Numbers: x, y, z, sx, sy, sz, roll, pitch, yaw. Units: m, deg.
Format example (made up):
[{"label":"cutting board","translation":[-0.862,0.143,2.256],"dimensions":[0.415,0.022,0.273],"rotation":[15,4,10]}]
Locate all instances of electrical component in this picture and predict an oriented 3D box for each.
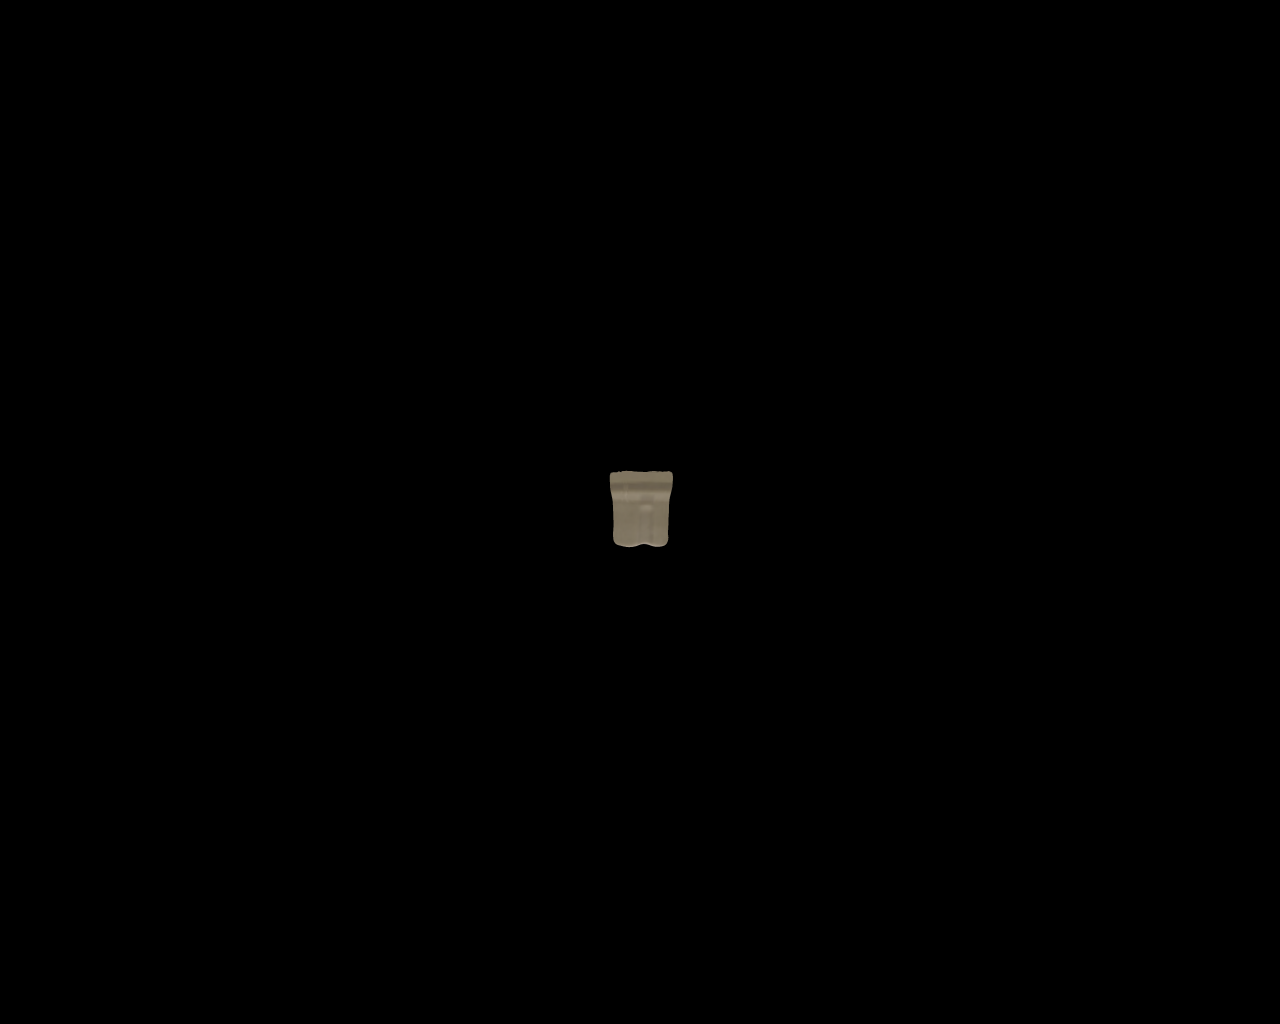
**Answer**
[{"label":"electrical component","translation":[0.001,-0.003,0.650],"dimensions":[0.040,0.046,0.040],"rotation":[0,0,0]}]
